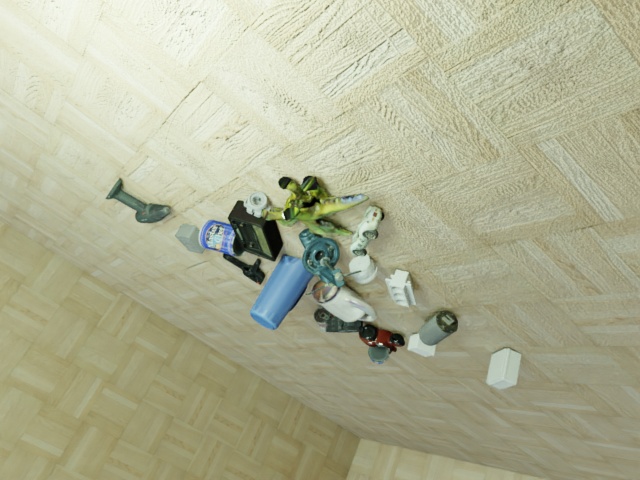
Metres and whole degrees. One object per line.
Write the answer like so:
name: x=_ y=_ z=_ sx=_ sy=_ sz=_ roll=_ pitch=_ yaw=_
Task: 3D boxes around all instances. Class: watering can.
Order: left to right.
watering can: x=0.060 y=0.219 z=1.826 sx=0.222 sy=0.105 sz=0.346 roll=38 pitch=160 yaw=-22

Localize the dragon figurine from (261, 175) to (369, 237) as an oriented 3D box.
dragon figurine: x=0.004 y=-0.070 z=1.393 sx=0.411 sy=0.123 sz=0.240 roll=7 pitch=165 yaw=37
